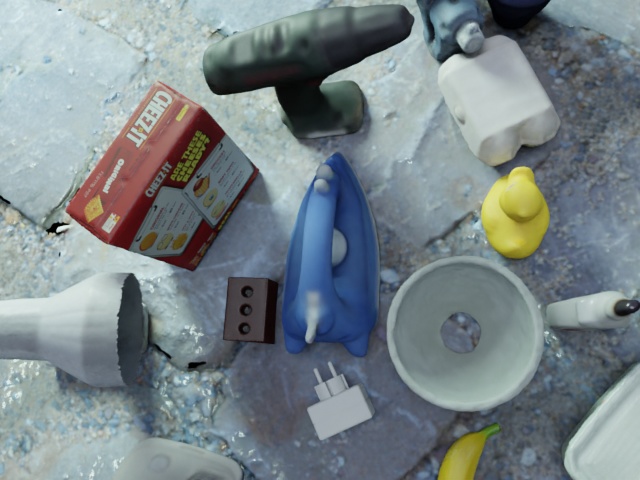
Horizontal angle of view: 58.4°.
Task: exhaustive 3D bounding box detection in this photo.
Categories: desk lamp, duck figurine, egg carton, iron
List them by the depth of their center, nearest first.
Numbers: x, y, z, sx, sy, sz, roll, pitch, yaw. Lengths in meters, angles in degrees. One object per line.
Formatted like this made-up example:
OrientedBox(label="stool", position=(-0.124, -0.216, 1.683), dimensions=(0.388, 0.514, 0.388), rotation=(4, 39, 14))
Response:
OrientedBox(label="desk lamp", position=(-0.274, 0.103, 0.648), dimensions=(0.203, 0.214, 0.118), rotation=(-3, 79, 9))
OrientedBox(label="duck figurine", position=(0.227, -0.034, 0.653), dimensions=(0.077, 0.086, 0.104), rotation=(3, 80, 10))
OrientedBox(label="iron", position=(0.006, 0.002, 0.656), dimensions=(0.118, 0.141, 0.258), rotation=(0, 80, 10))
OrientedBox(label="egg carton", position=(0.211, -0.168, 0.689), dimensions=(0.107, 0.069, 0.150), rotation=(-26, 77, 4))

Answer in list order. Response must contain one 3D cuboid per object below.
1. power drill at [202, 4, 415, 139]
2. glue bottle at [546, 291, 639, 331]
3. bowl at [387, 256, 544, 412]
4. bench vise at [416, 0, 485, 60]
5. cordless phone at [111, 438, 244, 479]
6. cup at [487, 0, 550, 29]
OrientedBox(label="power drill", position=(-0.006, -0.190, 0.658), dimensions=(0.229, 0.208, 0.075), rotation=(-6, 79, 9))
OrientedBox(label="glue bottle", position=(0.285, 0.072, 0.579), dimensions=(0.078, 0.173, 0.037), rotation=(-7, 79, 9))
OrientedBox(label="bowl", position=(0.160, 0.105, 0.646), dimensions=(0.167, 0.075, 0.167), rotation=(-2, 80, 9))
OrientedBox(label="bench vise", position=(0.142, -0.326, 0.651), dimensions=(0.121, 0.220, 0.207), rotation=(-42, 76, 1))
OrientedBox(label="cordless phone", position=(-0.174, 0.282, 0.614), dimensions=(0.147, 0.185, 0.094), rotation=(9, 82, 11))
OrientedBox(label="cup", position=(0.253, -0.300, 0.692), dimensions=(0.117, 0.095, 0.092), rotation=(9, 82, 11))
